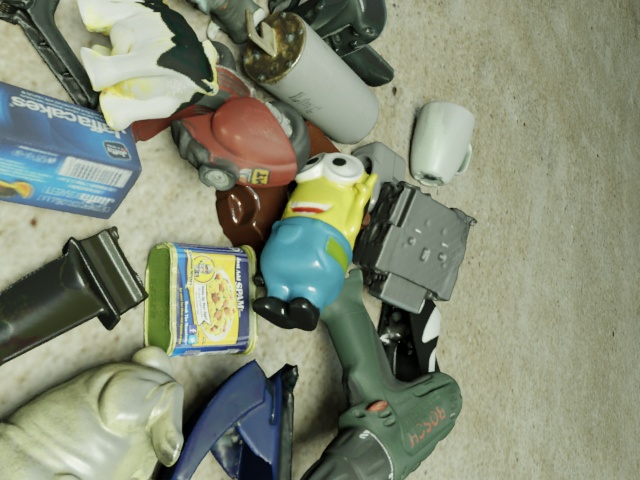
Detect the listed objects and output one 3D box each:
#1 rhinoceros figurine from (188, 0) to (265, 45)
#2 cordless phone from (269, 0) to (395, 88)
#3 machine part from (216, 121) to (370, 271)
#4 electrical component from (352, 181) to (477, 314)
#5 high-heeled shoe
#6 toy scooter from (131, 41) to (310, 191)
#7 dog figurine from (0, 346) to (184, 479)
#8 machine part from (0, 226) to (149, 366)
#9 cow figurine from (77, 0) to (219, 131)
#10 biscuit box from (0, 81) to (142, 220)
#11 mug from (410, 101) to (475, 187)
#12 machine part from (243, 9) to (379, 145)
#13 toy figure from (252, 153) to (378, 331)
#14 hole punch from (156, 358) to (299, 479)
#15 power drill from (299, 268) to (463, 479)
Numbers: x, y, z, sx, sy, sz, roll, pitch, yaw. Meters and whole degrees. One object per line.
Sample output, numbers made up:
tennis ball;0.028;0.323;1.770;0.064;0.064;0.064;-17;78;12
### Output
rhinoceros figurine;-0.106;-0.273;0.501;0.190;0.073;0.112;53;40;-54
cordless phone;0.041;-0.233;0.618;0.184;0.147;0.088;25;73;-36
machine part;-0.024;-0.041;0.578;0.179;0.056;0.179;10;74;-41
electrical component;0.107;0.013;0.621;0.115;0.058;0.134;23;84;-22
high-heeled shoe;0.078;0.149;0.620;0.249;0.086;0.145;-33;103;-49
toy scooter;-0.104;-0.104;0.477;0.135;0.075;0.184;-28;65;-31
dog figurine;-0.199;0.133;0.346;0.190;0.121;0.172;23;41;-24
machine part;-0.198;0.047;0.403;0.139;0.039;0.084;-32;108;-45
cow figurine;-0.138;-0.164;0.430;0.098;0.068;0.167;-14;53;-11
biscuit box;-0.230;-0.071;0.368;0.202;0.059;0.063;12;43;-44
mug;0.178;-0.128;0.783;0.109;0.081;0.107;33;71;-41
machine part;-0.003;-0.167;0.581;0.243;0.079;0.079;22;65;-58
toy figure;-0.005;-0.002;0.493;0.082;0.089;0.180;16;60;2
hole punch;-0.078;0.160;0.438;0.092;0.142;0.116;14;55;-15
power drill;0.028;0.130;0.514;0.232;0.086;0.207;-5;52;-42
